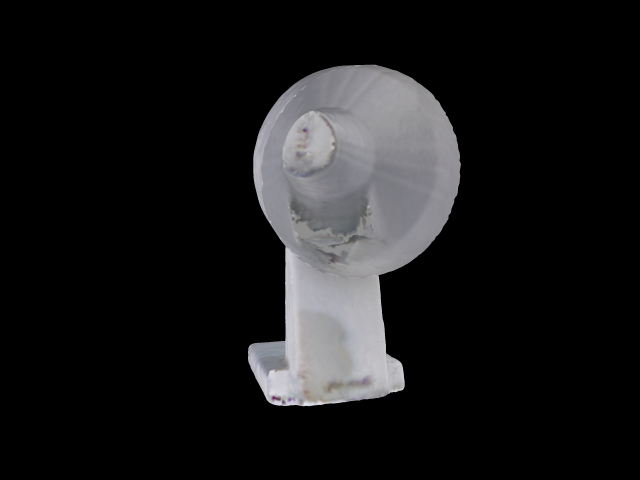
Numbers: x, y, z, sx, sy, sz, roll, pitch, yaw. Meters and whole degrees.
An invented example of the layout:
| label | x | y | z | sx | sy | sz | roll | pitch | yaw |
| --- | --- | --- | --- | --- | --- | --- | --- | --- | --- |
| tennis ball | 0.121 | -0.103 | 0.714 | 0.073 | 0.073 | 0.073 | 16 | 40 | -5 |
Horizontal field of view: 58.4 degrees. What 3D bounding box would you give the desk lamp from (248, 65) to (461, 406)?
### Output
| label | x | y | z | sx | sy | sz | roll | pitch | yaw |
| --- | --- | --- | --- | --- | --- | --- | --- | --- | --- |
| desk lamp | 0.004 | 0.001 | 0.400 | 0.118 | 0.213 | 0.203 | 0 | 0 | -15 |
